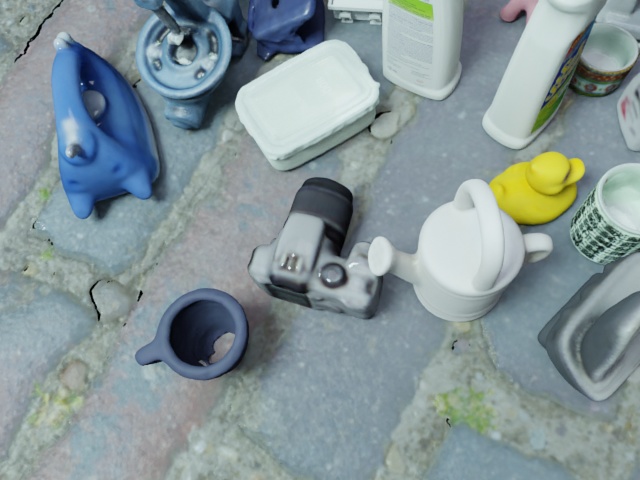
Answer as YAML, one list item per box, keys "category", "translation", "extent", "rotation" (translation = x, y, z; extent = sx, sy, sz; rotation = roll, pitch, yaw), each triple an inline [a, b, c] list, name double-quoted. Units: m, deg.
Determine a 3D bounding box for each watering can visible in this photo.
- category: "watering can"
  translation: [0.138, 0.014, 0.560]
  extent: [0.173, 0.194, 0.101]
  rotation: [-27, 69, -5]

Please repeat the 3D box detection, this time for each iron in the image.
- category: "iron"
  translation: [-0.285, -0.165, 0.697]
  extent: [0.118, 0.141, 0.258]
  rotation: [-18, 69, -1]

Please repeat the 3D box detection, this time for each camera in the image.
- category: "camera"
  translation: [0.006, 0.002, 0.628]
  extent: [0.143, 0.101, 0.137]
  rotation: [14, 71, 11]

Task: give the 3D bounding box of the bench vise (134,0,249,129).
- category: "bench vise"
  translation: [-0.165, -0.269, 0.683]
  extent: [0.121, 0.220, 0.207]
  rotation: [-2, 69, 5]

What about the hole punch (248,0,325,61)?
- category: "hole punch"
  translation: [-0.047, -0.308, 0.756]
  extent: [0.101, 0.091, 0.108]
  rotation: [-2, 69, 5]

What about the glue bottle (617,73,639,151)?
- category: "glue bottle"
  translation: [0.375, -0.169, 0.619]
  extent: [0.037, 0.173, 0.078]
  rotation: [-8, 68, 3]

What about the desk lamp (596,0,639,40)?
- category: "desk lamp"
  translation: [0.391, -0.349, 0.664]
  extent: [0.203, 0.214, 0.118]
  rotation: [17, 72, 12]

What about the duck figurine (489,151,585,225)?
- category: "duck figurine"
  translation: [0.242, -0.065, 0.639]
  extent: [0.104, 0.086, 0.077]
  rotation: [-10, 68, 2]

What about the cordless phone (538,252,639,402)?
- category: "cordless phone"
  translation: [0.289, 0.068, 0.530]
  extent: [0.094, 0.185, 0.148]
  rotation: [39, 77, 18]

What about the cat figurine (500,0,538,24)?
- category: "cat figurine"
  translation: [0.292, -0.348, 0.725]
  extent: [0.067, 0.118, 0.128]
  rotation: [32, 75, 16]

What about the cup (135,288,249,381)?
- category: "cup"
  translation: [-0.124, 0.111, 0.601]
  extent: [0.118, 0.095, 0.091]
  rotation: [-22, 69, -3]
